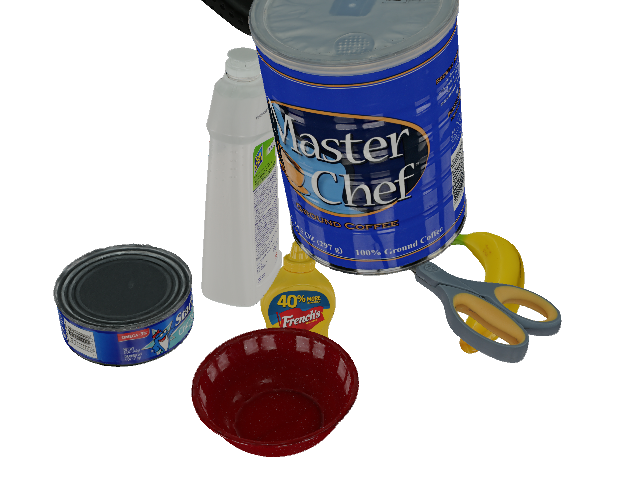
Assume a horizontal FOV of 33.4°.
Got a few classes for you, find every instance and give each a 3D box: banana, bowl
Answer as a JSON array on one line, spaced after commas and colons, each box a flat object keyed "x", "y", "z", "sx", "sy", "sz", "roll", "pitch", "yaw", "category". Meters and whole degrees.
[{"x": 0.163, "y": 0.042, "z": 1.023, "sx": 0.070, "sy": 0.037, "sz": 0.197, "roll": -25, "pitch": 25, "yaw": 16, "category": "banana"}, {"x": -0.042, "y": 0.157, "z": 1.037, "sx": 0.162, "sy": 0.055, "sz": 0.162, "roll": -3, "pitch": 37, "yaw": 2, "category": "bowl"}]

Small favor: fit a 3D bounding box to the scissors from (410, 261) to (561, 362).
[{"x": 0.102, "y": 0.028, "z": 0.809, "sx": 0.096, "sy": 0.016, "sz": 0.202, "roll": -6, "pitch": 32, "yaw": -28, "category": "scissors"}]

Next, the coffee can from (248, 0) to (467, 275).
[{"x": 0.024, "y": -0.066, "z": 0.564, "sx": 0.103, "sy": 0.140, "sz": 0.103, "roll": -5, "pitch": 44, "yaw": 5, "category": "coffee can"}]

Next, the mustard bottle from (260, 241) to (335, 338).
[{"x": -0.029, "y": 0.092, "z": 1.371, "sx": 0.096, "sy": 0.192, "sz": 0.058, "roll": -1, "pitch": 20, "yaw": -7, "category": "mustard bottle"}]

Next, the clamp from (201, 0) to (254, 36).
[{"x": 0.000, "y": -0.167, "z": 0.750, "sx": 0.210, "sy": 0.164, "sz": 0.036, "roll": 5, "pitch": -28, "yaw": -9, "category": "clamp"}]

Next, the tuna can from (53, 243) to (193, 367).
[{"x": -0.123, "y": 0.040, "z": 0.675, "sx": 0.086, "sy": 0.034, "sz": 0.086, "roll": 0, "pitch": 36, "yaw": 0, "category": "tuna can"}]

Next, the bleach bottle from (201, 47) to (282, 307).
[{"x": -0.072, "y": -0.063, "z": 1.006, "sx": 0.068, "sy": 0.251, "sz": 0.102, "roll": 12, "pitch": 35, "yaw": 11, "category": "bleach bottle"}]
